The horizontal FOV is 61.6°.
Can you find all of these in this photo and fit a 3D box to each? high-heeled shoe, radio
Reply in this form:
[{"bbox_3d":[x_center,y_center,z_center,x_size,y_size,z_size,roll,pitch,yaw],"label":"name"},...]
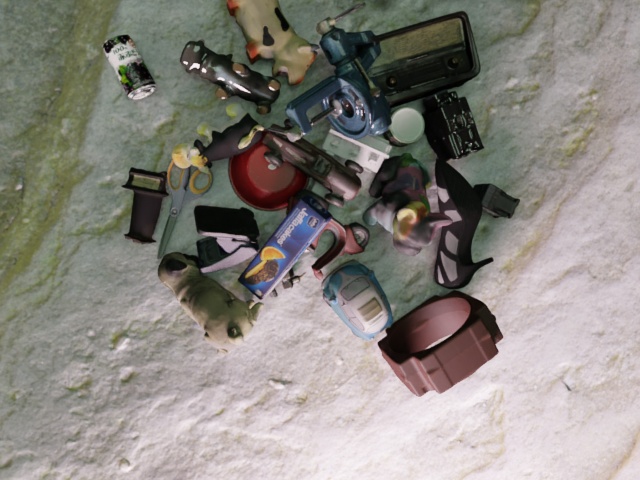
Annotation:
[{"bbox_3d":[0.248,-0.025,1.062,0.086,0.145,0.248,-20,85,-41],"label":"high-heeled shoe"},{"bbox_3d":[0.187,-0.343,1.047,0.230,0.073,0.131,-19,94,-6],"label":"radio"}]

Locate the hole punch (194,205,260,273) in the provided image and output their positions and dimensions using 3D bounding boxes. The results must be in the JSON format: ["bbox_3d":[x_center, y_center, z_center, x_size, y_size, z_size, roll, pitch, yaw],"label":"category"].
[{"bbox_3d":[-0.173,-0.001,0.985,0.116,0.142,0.092,2,115,-18],"label":"hole punch"}]

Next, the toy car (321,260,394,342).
[{"bbox_3d":[0.080,0.124,1.040,0.109,0.103,0.161,-33,95,-5],"label":"toy car"}]

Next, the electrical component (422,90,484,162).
[{"bbox_3d":[0.248,-0.221,1.043,0.058,0.115,0.134,-25,96,-11],"label":"electrical component"}]

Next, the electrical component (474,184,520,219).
[{"bbox_3d":[0.330,-0.086,1.084,0.119,0.075,0.047,26,89,-6],"label":"electrical component"}]

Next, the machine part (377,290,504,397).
[{"bbox_3d":[0.224,0.191,1.014,0.201,0.201,0.087,-33,100,-6],"label":"machine part"}]

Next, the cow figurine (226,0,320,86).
[{"bbox_3d":[-0.083,-0.380,1.002,0.127,0.085,0.194,-25,95,-1],"label":"cow figurine"}]

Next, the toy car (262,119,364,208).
[{"bbox_3d":[-0.011,-0.141,0.984,0.202,0.053,0.089,34,87,-12],"label":"toy car"}]

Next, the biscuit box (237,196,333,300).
[{"bbox_3d":[-0.064,0.014,0.973,0.063,0.059,0.202,40,108,3],"label":"biscuit box"}]

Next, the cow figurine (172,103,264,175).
[{"bbox_3d":[-0.184,-0.172,0.977,0.167,0.098,0.068,-36,137,-8],"label":"cow figurine"}]

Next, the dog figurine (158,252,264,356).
[{"bbox_3d":[-0.213,0.106,0.963,0.190,0.172,0.121,41,75,-16],"label":"dog figurine"}]

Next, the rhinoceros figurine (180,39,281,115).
[{"bbox_3d":[-0.159,-0.302,0.981,0.190,0.112,0.073,20,118,-22],"label":"rhinoceros figurine"}]

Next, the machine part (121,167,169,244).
[{"bbox_3d":[-0.326,-0.062,0.995,0.084,0.039,0.138,7,93,-2],"label":"machine part"}]

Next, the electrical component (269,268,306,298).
[{"bbox_3d":[-0.078,0.054,1.043,0.078,0.045,0.102,-22,94,21],"label":"electrical component"}]

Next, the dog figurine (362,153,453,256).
[{"bbox_3d":[0.167,-0.070,0.986,0.108,0.219,0.191,16,91,-13],"label":"dog figurine"}]

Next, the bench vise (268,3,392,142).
[{"bbox_3d":[0.023,-0.255,0.920,0.240,0.129,0.223,-40,121,-26],"label":"bench vise"}]

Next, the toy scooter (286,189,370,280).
[{"bbox_3d":[-0.002,-0.003,1.034,0.184,0.075,0.135,33,89,-17],"label":"toy scooter"}]
